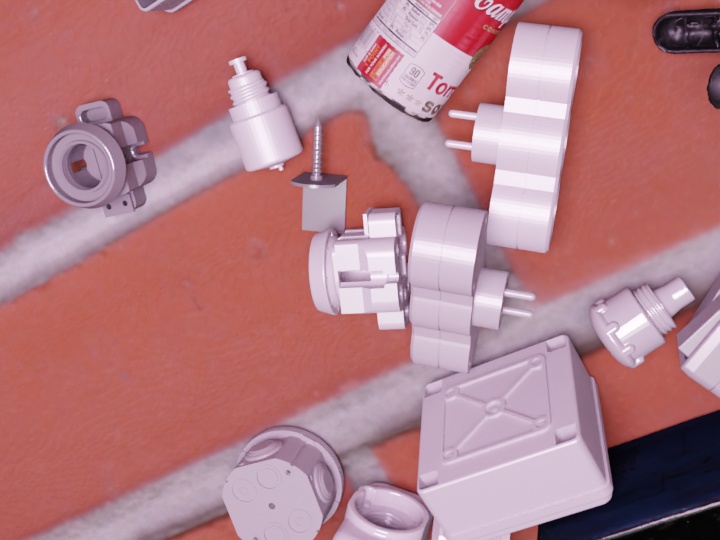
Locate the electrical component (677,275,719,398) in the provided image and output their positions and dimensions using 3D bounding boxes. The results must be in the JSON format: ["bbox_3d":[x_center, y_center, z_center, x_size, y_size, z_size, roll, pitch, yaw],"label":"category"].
[{"bbox_3d":[0.240,0.029,0.651,0.061,0.061,0.096,35,110,3],"label":"electrical component"}]

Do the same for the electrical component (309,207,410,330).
[{"bbox_3d":[0.000,0.000,0.707,0.057,0.058,0.078,-3,104,12],"label":"electrical component"}]

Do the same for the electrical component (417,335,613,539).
[{"bbox_3d":[0.096,0.107,0.681,0.109,0.108,0.056,-23,117,19],"label":"electrical component"}]

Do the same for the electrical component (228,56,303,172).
[{"bbox_3d":[-0.066,-0.100,0.703,0.040,0.040,0.078,-17,101,18],"label":"electrical component"}]

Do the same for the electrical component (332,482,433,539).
[{"bbox_3d":[0.014,0.188,0.734,0.054,0.095,0.059,17,109,12],"label":"electrical component"}]

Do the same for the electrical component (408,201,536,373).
[{"bbox_3d":[0.072,0.016,0.668,0.074,0.052,0.138,10,145,11],"label":"electrical component"}]

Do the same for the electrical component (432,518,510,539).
[{"bbox_3d":[0.075,0.184,0.728,0.051,0.080,0.080,5,106,7],"label":"electrical component"}]

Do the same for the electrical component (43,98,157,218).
[{"bbox_3d":[-0.178,-0.073,0.730,0.058,0.057,0.078,-10,103,16],"label":"electrical component"}]

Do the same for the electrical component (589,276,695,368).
[{"bbox_3d":[0.180,0.028,0.677,0.062,0.048,0.048,-36,94,13],"label":"electrical component"}]

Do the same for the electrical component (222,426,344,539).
[{"bbox_3d":[-0.055,0.157,0.767,0.080,0.051,0.080,4,106,13],"label":"electrical component"}]

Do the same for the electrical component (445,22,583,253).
[{"bbox_3d":[0.090,-0.082,0.663,0.074,0.052,0.138,9,107,11],"label":"electrical component"}]

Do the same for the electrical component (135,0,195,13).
[{"bbox_3d":[-0.111,-0.233,0.669,0.109,0.056,0.108,-27,97,19],"label":"electrical component"}]
